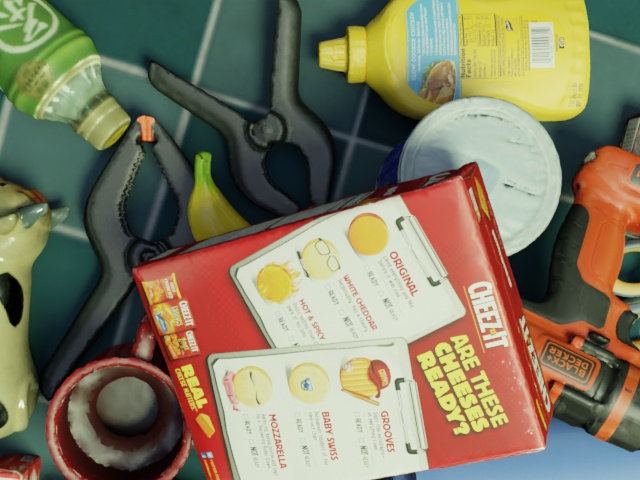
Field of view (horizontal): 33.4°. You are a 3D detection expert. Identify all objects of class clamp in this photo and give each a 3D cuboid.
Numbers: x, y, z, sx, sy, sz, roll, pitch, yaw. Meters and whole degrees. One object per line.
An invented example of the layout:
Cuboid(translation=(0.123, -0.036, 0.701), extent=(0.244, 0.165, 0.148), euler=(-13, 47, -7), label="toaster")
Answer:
Cuboid(translation=(-0.032, -0.090, 0.772), extent=(0.120, 0.039, 0.171), euler=(-35, 95, 12), label="clamp")
Cuboid(translation=(-0.130, 0.019, 0.765), extent=(0.164, 0.036, 0.210), euler=(-8, 92, -4), label="clamp")

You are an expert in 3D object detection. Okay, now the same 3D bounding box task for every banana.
Cuboid(translation=(-0.019, 0.012, 0.751), extent=(0.197, 0.037, 0.070), euler=(28, 119, -25), label="banana")

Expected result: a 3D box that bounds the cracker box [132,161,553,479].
Cuboid(translation=(0.014, 0.060, 0.648), extent=(0.214, 0.072, 0.164), euler=(-15, 99, 20), label="cracker box")

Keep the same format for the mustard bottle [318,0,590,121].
Cuboid(translation=(0.094, -0.135, 0.773), extent=(0.191, 0.058, 0.096), euler=(-1, 87, -4), label="mustard bottle")

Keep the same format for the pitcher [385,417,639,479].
Cuboid(translation=(0.170, 0.182, 0.737), extent=(0.242, 0.149, 0.145), euler=(-5, 57, -7), label="pitcher")

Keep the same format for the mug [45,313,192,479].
Cuboid(translation=(-0.126, 0.104, 0.713), extent=(0.093, 0.081, 0.117), euler=(13, 95, -5), label="mug")

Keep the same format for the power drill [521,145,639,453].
Cuboid(translation=(0.206, 0.042, 0.702), extent=(0.184, 0.057, 0.187), euler=(26, 66, 8), label="power drill")

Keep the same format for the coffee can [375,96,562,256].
Cuboid(translation=(0.095, -0.036, 0.728), extent=(0.102, 0.140, 0.103), euler=(0, 88, -3), label="coffee can")

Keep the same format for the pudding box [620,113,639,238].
Cuboid(translation=(0.272, -0.036, 0.789), extent=(0.113, 0.039, 0.090), euler=(16, 88, -2), label="pudding box")

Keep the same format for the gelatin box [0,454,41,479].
Cuboid(translation=(-0.215, 0.197, 0.736), extent=(0.030, 0.073, 0.089), euler=(6, 86, -5), label="gelatin box")

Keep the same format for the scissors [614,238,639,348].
Cuboid(translation=(0.287, 0.017, 0.765), extent=(0.202, 0.016, 0.096), euler=(-27, 109, 13), label="scissors")
